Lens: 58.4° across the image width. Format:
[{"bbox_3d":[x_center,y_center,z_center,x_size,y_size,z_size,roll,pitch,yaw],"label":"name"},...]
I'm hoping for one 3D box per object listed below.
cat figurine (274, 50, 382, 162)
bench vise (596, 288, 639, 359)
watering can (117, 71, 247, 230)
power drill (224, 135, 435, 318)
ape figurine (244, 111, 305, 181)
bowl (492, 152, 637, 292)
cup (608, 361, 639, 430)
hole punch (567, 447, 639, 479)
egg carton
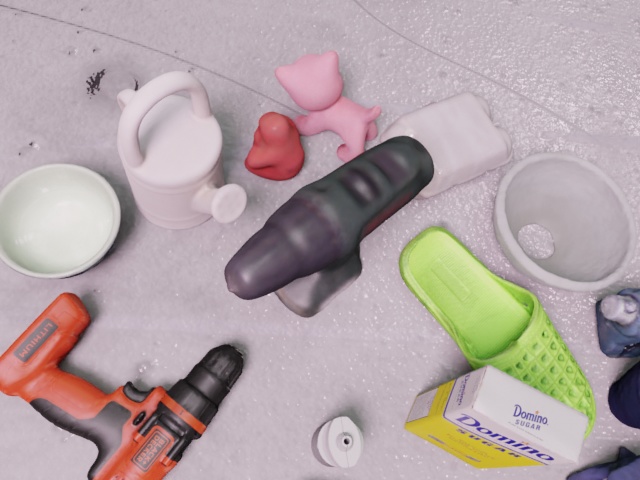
[{"bbox_3d":[0.012,-0.163,0.656,0.128,0.117,0.067,29,67,3],"label":"cat figurine"},{"bbox_3d":[0.401,0.082,0.568,0.207,0.219,0.121,-11,71,-13],"label":"bench vise"},{"bbox_3d":[-0.138,-0.087,0.561,0.173,0.194,0.101,27,67,2],"label":"watering can"},{"bbox_3d":[0.005,0.002,0.542,0.230,0.208,0.075,-40,79,-20],"label":"power drill"},{"bbox_3d":[-0.051,-0.111,0.639,0.078,0.092,0.076,-40,79,-20],"label":"ape figurine"},{"bbox_3d":[0.268,-0.013,0.662,0.167,0.074,0.167,3,69,-8],"label":"bowl"},{"bbox_3d":[0.361,0.168,0.596,0.118,0.095,0.092,15,67,-3],"label":"cup"},{"bbox_3d":[0.313,0.264,0.554,0.101,0.091,0.108,-12,71,-13],"label":"hole punch"},{"bbox_3d":[0.151,-0.113,0.685,0.150,0.069,0.107,-25,75,-17],"label":"egg carton"}]
